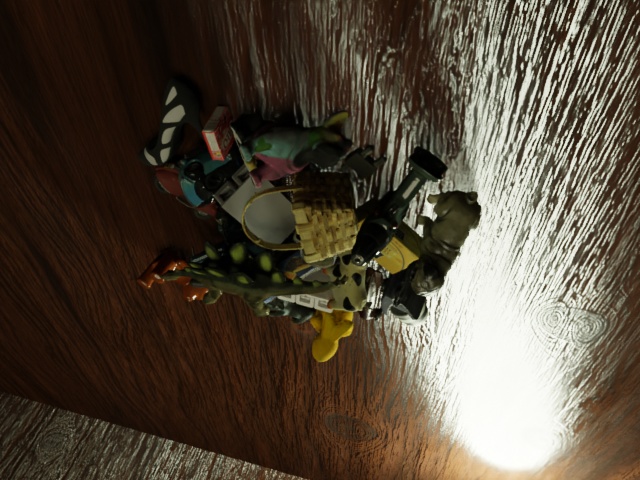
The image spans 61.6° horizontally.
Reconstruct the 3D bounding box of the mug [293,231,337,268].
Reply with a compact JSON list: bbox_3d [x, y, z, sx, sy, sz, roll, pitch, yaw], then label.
[{"bbox_3d":[-0.003,-0.004,1.235,0.110,0.107,0.080,23,140,3],"label":"mug"}]

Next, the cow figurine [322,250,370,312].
[{"bbox_3d":[0.074,0.080,1.284,0.127,0.085,0.194,8,113,36],"label":"cow figurine"}]

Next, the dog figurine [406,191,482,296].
[{"bbox_3d":[0.252,0.007,1.074,0.121,0.190,0.172,18,139,2],"label":"dog figurine"}]

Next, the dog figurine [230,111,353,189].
[{"bbox_3d":[-0.049,-0.194,1.046,0.219,0.192,0.108,-19,134,-7],"label":"dog figurine"}]

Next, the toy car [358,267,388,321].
[{"bbox_3d":[0.126,0.143,1.385,0.089,0.053,0.202,27,145,17],"label":"toy car"}]

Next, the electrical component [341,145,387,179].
[{"bbox_3d":[0.086,-0.154,1.089,0.063,0.021,0.094,37,138,-21],"label":"electrical component"}]

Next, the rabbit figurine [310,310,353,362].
[{"bbox_3d":[0.035,0.247,1.462,0.122,0.173,0.162,28,145,-4],"label":"rabbit figurine"}]

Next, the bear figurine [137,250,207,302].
[{"bbox_3d":[-0.400,0.124,1.542,0.120,0.132,0.195,-17,123,42],"label":"bear figurine"}]

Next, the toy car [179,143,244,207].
[{"bbox_3d":[-0.240,-0.158,1.152,0.103,0.162,0.109,44,164,30],"label":"toy car"}]

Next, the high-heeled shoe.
[{"bbox_3d":[-0.338,-0.243,1.128,0.249,0.086,0.145,-11,123,32],"label":"high-heeled shoe"}]

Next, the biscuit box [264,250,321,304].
[{"bbox_3d":[-0.087,0.089,1.329,0.203,0.059,0.063,-35,78,10],"label":"biscuit box"}]

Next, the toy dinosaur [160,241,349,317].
[{"bbox_3d":[-0.154,0.089,1.202,0.472,0.105,0.198,3,151,15],"label":"toy dinosaur"}]

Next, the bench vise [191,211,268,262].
[{"bbox_3d":[-0.232,0.025,1.340,0.241,0.129,0.223,-23,148,18],"label":"bench vise"}]

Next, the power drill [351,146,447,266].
[{"bbox_3d":[0.150,-0.066,1.022,0.086,0.232,0.207,32,123,6],"label":"power drill"}]

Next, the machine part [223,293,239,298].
[{"bbox_3d":[-0.246,0.095,1.496,0.179,0.056,0.179,13,141,11],"label":"machine part"}]

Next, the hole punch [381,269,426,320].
[{"bbox_3d":[0.190,0.118,1.282,0.092,0.142,0.115,5,143,40],"label":"hole punch"}]

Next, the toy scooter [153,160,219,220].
[{"bbox_3d":[-0.286,-0.124,1.242,0.135,0.075,0.183,-19,130,39],"label":"toy scooter"}]

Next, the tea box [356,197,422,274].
[{"bbox_3d":[0.143,-0.007,1.200,0.169,0.068,0.098,36,138,-21],"label":"tea box"}]

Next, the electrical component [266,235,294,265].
[{"bbox_3d":[-0.095,0.030,1.320,0.045,0.102,0.078,46,151,32],"label":"electrical component"}]

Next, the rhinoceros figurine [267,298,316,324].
[{"bbox_3d":[-0.104,0.175,1.478,0.190,0.073,0.112,24,161,-23],"label":"rhinoceros figurine"}]
